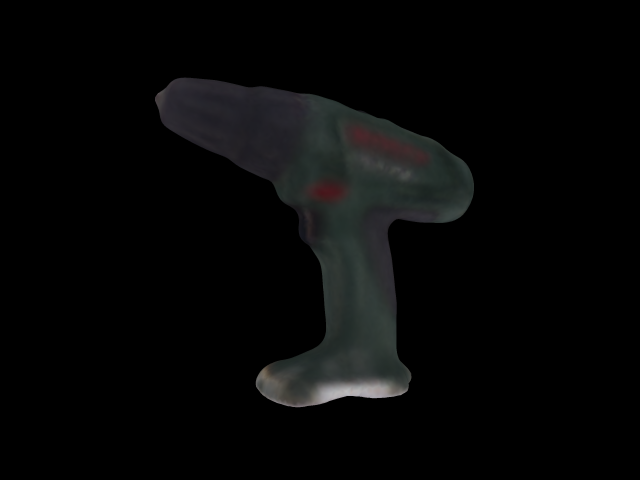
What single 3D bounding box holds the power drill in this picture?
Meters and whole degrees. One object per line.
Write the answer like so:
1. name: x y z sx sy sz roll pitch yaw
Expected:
1. power drill: 0.004 0.001 0.400 0.230 0.208 0.075 0 0 -25
